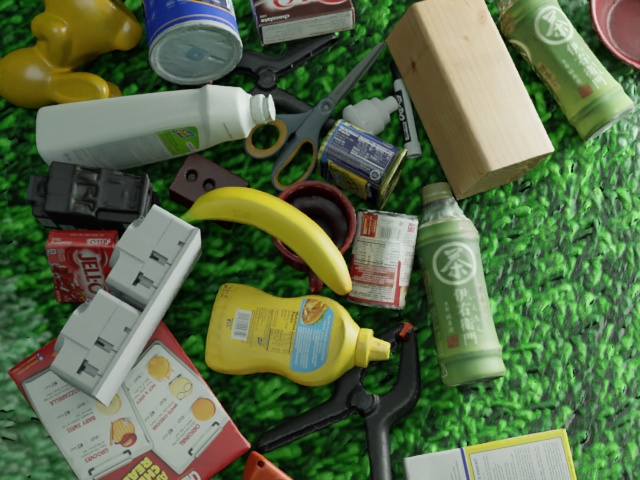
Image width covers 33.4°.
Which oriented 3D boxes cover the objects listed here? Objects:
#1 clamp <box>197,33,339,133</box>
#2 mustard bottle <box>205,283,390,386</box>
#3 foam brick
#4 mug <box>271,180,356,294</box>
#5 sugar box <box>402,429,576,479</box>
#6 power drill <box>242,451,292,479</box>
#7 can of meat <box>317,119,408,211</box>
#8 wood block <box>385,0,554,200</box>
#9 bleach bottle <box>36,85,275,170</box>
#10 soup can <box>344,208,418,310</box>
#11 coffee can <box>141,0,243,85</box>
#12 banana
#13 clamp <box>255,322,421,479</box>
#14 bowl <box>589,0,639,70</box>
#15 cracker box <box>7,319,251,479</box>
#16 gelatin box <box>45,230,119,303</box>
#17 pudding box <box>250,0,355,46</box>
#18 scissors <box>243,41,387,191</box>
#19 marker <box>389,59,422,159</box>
[{"bbox_3d":[-0.054,-0.171,1.225,0.171,0.039,0.120,-10,73,-1],"label":"clamp"},{"bbox_3d":[-0.021,0.105,1.138,0.192,0.058,0.096,7,71,10],"label":"mustard bottle"},{"bbox_3d":[-0.123,-0.055,1.190,0.078,0.051,0.053,28,78,5],"label":"foam brick"},{"bbox_3d":[-0.008,0.001,1.164,0.093,0.081,0.117,-6,77,-3],"label":"mug"},{"bbox_3d":[0.181,0.262,1.130,0.176,0.048,0.093,-10,77,0],"label":"sugar box"},{"bbox_3d":[-0.093,0.313,1.091,0.184,0.057,0.187,38,80,-11],"label":"power drill"},{"bbox_3d":[0.045,-0.083,1.175,0.084,0.102,0.057,28,79,7],"label":"can of meat"},{"bbox_3d":[0.164,-0.163,1.191,0.090,0.091,0.206,-18,78,-22],"label":"wood block"},{"bbox_3d":[-0.171,-0.120,1.151,0.251,0.102,0.068,-7,71,10],"label":"bleach bottle"},{"bbox_3d":[0.067,0.020,1.156,0.068,0.068,0.102,8,92,0],"label":"soup can"},{"bbox_3d":[-0.148,-0.260,1.191,0.102,0.103,0.140,-11,62,-4],"label":"coffee can"},{"bbox_3d":[-0.050,-0.009,1.106,0.198,0.037,0.069,22,95,5],"label":"banana"},{"bbox_3d":[0.053,0.186,1.137,0.165,0.036,0.210,33,75,22],"label":"clamp"},{"bbox_3d":[0.387,-0.260,1.244,0.162,0.055,0.162,0,77,-1],"label":"bowl"},{"bbox_3d":[-0.199,0.180,1.126,0.164,0.072,0.214,-35,81,-8],"label":"cracker box"},{"bbox_3d":[-0.252,0.029,1.150,0.073,0.089,0.030,1,43,-2],"label":"gelatin box"},{"bbox_3d":[-0.023,-0.276,1.233,0.113,0.039,0.090,-13,54,-3],"label":"pudding box"},{"bbox_3d":[-0.014,-0.151,1.194,0.096,0.016,0.202,27,100,-3],"label":"scissors"},{"bbox_3d":[0.098,-0.154,1.233,0.020,0.020,0.121,-8,78,-3],"label":"marker"}]
